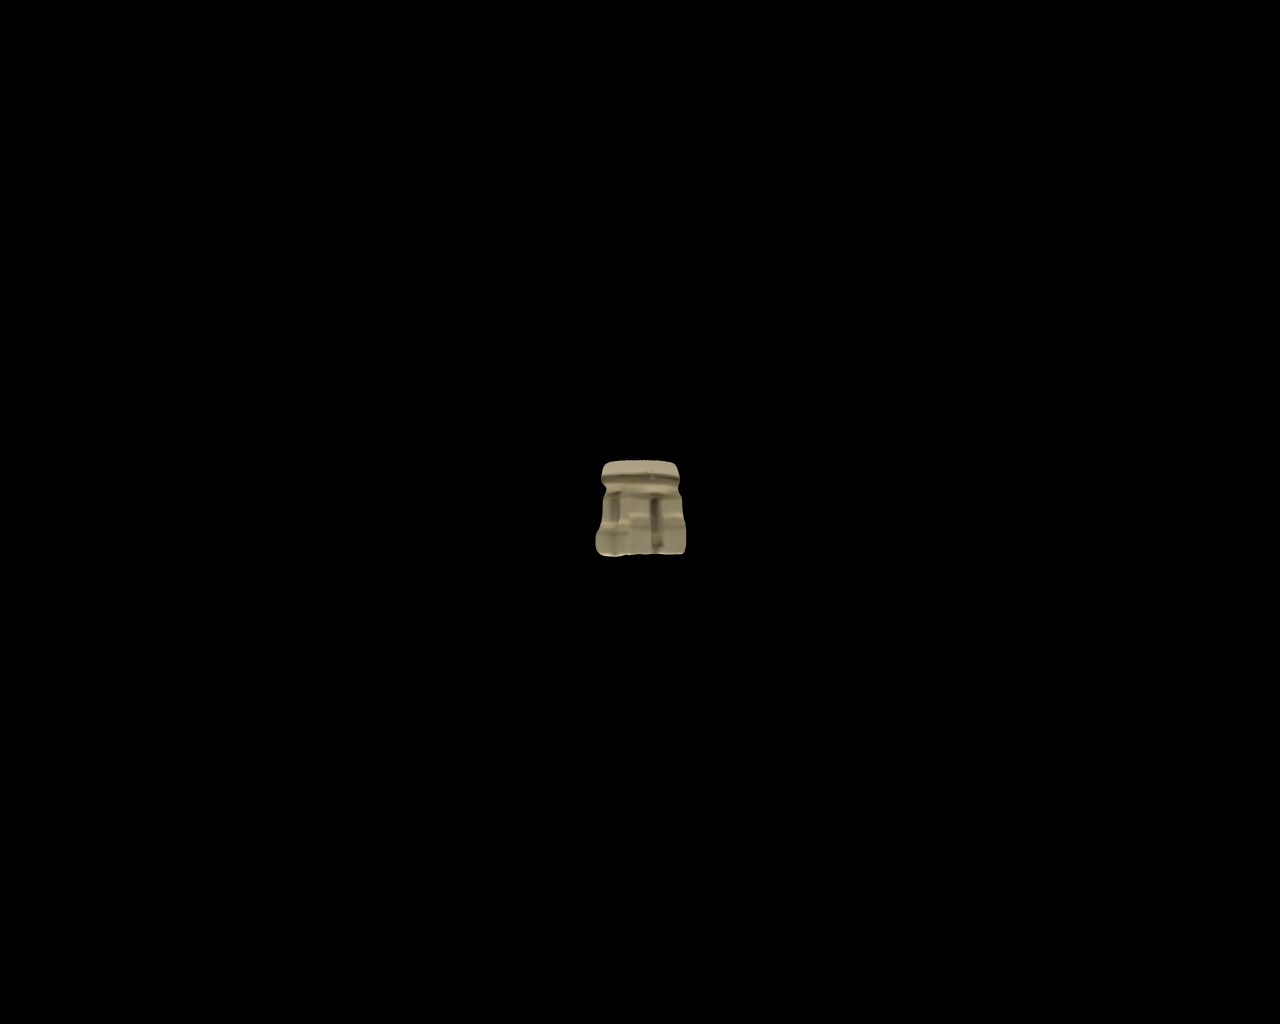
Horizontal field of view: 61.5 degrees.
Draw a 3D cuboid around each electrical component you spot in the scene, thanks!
[{"bbox_3d":[0.001,-0.003,0.650,0.066,0.055,0.048,1,-2,-34],"label":"electrical component"}]
